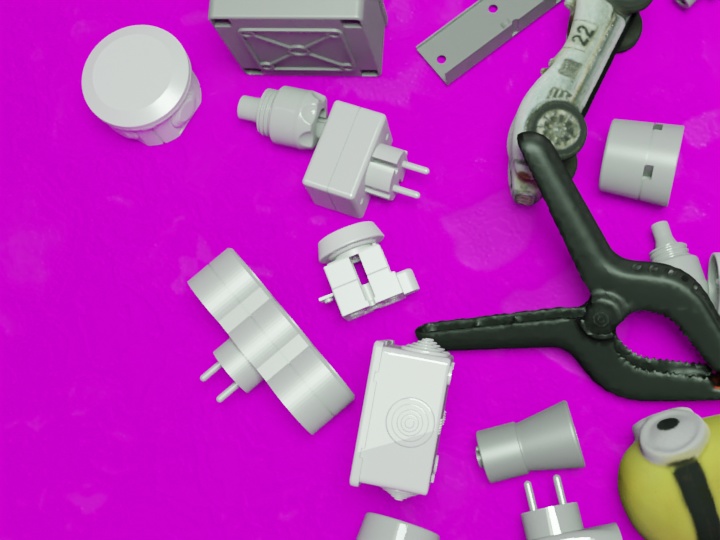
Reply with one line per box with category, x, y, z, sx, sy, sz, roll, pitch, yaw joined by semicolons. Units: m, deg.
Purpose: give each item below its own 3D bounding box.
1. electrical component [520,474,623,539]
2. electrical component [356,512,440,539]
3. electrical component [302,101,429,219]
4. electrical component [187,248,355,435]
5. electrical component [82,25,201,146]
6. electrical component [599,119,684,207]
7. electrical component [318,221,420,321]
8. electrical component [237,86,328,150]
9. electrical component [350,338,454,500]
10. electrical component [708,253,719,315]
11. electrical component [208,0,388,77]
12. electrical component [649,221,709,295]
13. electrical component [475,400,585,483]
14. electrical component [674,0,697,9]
electrical component;0.123;0.169;0.675;0.077;0.044;0.079;-13;73;5
electrical component;0.021;0.184;0.682;0.055;0.055;0.047;15;74;12
electrical component;0.009;-0.072;0.756;0.077;0.047;0.065;19;78;13
electrical component;-0.074;0.058;0.730;0.074;0.052;0.138;-40;73;-3
electrical component;-0.160;-0.135;0.796;0.080;0.051;0.080;-2;75;8
electrical component;0.190;-0.074;0.727;0.047;0.055;0.055;12;77;15
electrical component;0.000;0.000;0.739;0.066;0.048;0.055;-22;80;2
electrical component;-0.057;-0.112;0.779;0.062;0.043;0.043;13;77;13
electrical component;0.029;0.092;0.681;0.048;0.100;0.099;10;88;7
electrical component;0.269;0.027;0.693;0.077;0.043;0.079;-1;75;8
electrical component;-0.041;-0.181;0.761;0.109;0.108;0.056;2;79;9
electrical component;0.208;-0.003;0.715;0.035;0.035;0.061;-14;71;4
electrical component;0.108;0.114;0.695;0.065;0.044;0.044;-16;73;9
electrical component;0.249;-0.213;0.762;0.062;0.048;0.048;-45;73;2
